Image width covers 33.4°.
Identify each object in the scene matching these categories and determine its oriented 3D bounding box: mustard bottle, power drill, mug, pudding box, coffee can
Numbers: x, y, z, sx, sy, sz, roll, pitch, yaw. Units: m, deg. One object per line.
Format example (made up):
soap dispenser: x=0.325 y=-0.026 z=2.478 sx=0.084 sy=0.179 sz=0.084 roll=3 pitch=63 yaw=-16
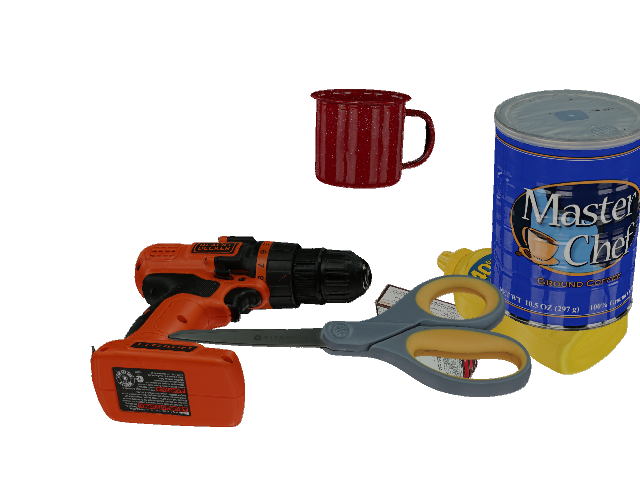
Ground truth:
mustard bottle: x=0.183 y=0.053 z=0.996 sx=0.096 sy=0.058 sz=0.192 roll=-28 pitch=38 yaw=-30
power drill: x=-0.066 y=0.057 z=0.758 sx=0.184 sy=0.057 sz=0.187 roll=-1 pitch=25 yaw=14
mug: x=0.048 y=-0.095 z=0.996 sx=0.117 sy=0.081 sz=0.093 roll=1 pitch=15 yaw=-2
pudding box: x=0.122 y=0.106 z=1.223 sx=0.114 sy=0.090 sz=0.039 roll=15 pitch=45 yaw=28
coffee can: x=0.171 y=-0.023 z=0.744 sx=0.103 sy=0.140 sz=0.103 roll=-2 pitch=26 yaw=1

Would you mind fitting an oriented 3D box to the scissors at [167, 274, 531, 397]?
scissors: x=0.023 y=0.044 z=0.617 sx=0.202 sy=0.016 sz=0.096 roll=11 pitch=41 yaw=10
